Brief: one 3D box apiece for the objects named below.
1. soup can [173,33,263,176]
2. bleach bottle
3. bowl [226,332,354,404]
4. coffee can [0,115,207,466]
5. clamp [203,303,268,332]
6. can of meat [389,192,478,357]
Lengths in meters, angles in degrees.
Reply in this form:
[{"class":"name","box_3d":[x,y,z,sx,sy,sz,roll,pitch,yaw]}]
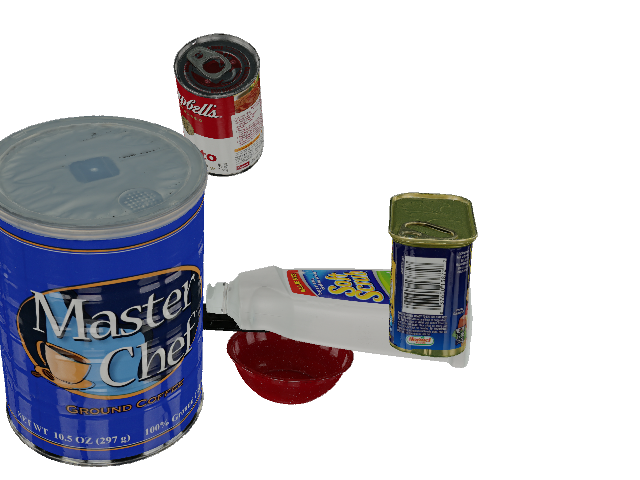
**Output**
[{"class":"soup can","box_3d":[-0.081,-0.109,0.874,0.068,0.068,0.102,0,-35,-1]},{"class":"bleach bottle","box_3d":[0.015,0.066,1.019,0.251,0.068,0.102,3,28,4]},{"class":"bowl","box_3d":[-0.040,0.162,1.360,0.162,0.055,0.162,4,21,-2]},{"class":"coffee can","box_3d":[-0.108,0.024,0.522,0.103,0.140,0.103,3,33,-2]},{"class":"clamp","box_3d":[-0.175,0.082,1.102,0.210,0.036,0.164,13,20,31]},{"class":"can of meat","box_3d":[0.074,0.022,0.728,0.057,0.084,0.102,3,19,4]}]
